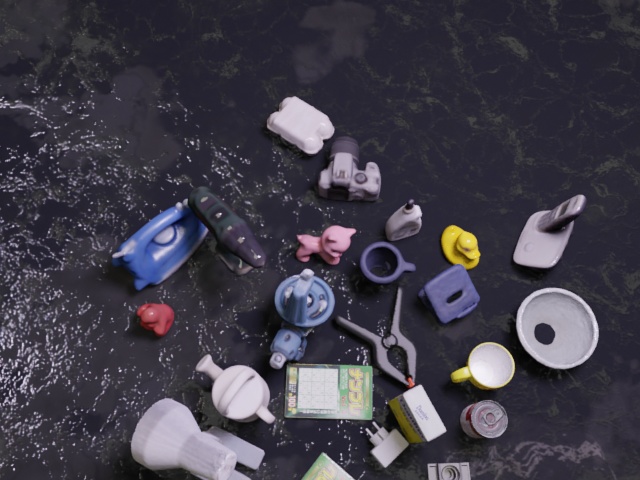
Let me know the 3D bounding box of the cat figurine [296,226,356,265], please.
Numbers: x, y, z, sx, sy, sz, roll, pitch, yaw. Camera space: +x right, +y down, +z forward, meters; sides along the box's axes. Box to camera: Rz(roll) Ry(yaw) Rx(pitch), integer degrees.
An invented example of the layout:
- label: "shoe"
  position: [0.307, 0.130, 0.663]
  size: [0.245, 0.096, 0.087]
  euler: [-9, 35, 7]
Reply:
- label: "cat figurine"
  position: [0.011, 0.004, 1.237]
  size: [0.127, 0.118, 0.067]
  euler: [4, 70, 1]

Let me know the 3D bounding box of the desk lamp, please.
- label: "desk lamp"
  position: [-0.218, 0.385, 1.047]
  size: [0.203, 0.213, 0.118]
  euler: [22, 71, 8]

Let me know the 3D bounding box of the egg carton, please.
- label: "egg carton"
  position: [-0.045, -0.271, 1.363]
  size: [0.150, 0.069, 0.107]
  euler: [33, 73, 11]

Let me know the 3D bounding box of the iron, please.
- label: "iron"
  position: [-0.332, -0.019, 1.231]
  size: [0.118, 0.141, 0.258]
  euler: [42, 75, 14]

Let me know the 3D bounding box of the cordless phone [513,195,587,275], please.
- label: "cordless phone"
  position: [0.491, -0.014, 1.210]
  size: [0.094, 0.185, 0.148]
  euler: [23, 72, 8]

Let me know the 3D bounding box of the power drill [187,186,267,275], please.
- label: "power drill"
  position: [-0.180, -0.003, 1.190]
  size: [0.076, 0.208, 0.229]
  euler: [-41, 75, -13]

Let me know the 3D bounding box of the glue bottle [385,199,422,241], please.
- label: "glue bottle"
  position: [0.185, -0.048, 1.227]
  size: [0.078, 0.173, 0.037]
  euler: [-15, 70, -5]

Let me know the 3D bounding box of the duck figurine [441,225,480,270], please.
- label: "duck figurine"
  position: [0.313, 0.008, 1.254]
  size: [0.077, 0.086, 0.104]
  euler: [-28, 72, -10]

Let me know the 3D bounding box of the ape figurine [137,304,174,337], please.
- label: "ape figurine"
  position: [-0.346, 0.162, 1.192]
  size: [0.076, 0.092, 0.077]
  euler: [-25, 72, -9]

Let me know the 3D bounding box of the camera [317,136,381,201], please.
- label: "camera"
  position: [0.070, -0.168, 1.309]
  size: [0.143, 0.101, 0.137]
  euler: [5, 70, 2]

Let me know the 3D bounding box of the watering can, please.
- label: "watering can"
  position: [-0.161, 0.289, 1.092]
  size: [0.172, 0.194, 0.101]
  euler: [15, 71, 6]

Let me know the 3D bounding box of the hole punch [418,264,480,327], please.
- label: "hole punch"
  position: [0.278, 0.117, 1.211]
  size: [0.109, 0.091, 0.101]
  euler: [-31, 73, -11]

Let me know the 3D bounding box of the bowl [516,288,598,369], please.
- label: "bowl"
  position: [0.482, 0.188, 1.195]
  size: [0.167, 0.075, 0.167]
  euler: [0, 70, 0]

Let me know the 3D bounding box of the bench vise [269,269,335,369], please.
- label: "bench vise"
  position: [-0.035, 0.150, 1.129]
  size: [0.121, 0.220, 0.207]
  euler: [5, 70, 2]

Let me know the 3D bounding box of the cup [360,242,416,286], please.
- label: "cup"
  position: [0.142, 0.062, 1.228]
  size: [0.117, 0.095, 0.092]
  euler: [8, 70, 3]
